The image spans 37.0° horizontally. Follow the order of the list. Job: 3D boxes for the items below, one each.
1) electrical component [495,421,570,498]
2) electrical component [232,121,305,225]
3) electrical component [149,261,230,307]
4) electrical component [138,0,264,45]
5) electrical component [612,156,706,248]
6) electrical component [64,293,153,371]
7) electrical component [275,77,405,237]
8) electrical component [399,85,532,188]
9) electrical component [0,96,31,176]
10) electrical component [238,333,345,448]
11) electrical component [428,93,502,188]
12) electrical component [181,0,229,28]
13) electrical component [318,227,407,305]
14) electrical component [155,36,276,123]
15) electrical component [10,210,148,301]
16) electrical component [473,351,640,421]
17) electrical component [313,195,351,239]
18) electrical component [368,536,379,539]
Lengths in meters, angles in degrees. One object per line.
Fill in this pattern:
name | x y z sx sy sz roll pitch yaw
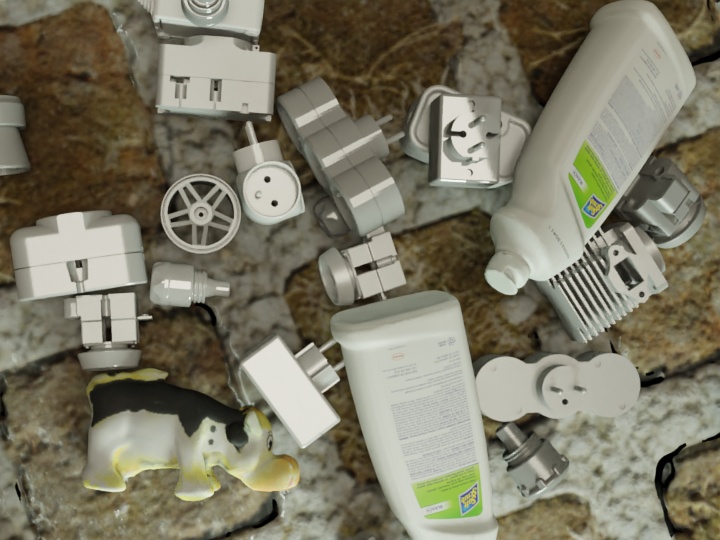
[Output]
electrical component | 0.136 0.151 0.875 0.048 0.048 0.062 -39 88 -7
electrical component | -0.075 -0.076 0.832 0.044 0.077 0.079 -17 91 -8
electrical component | -0.133 0.013 0.844 0.061 0.035 0.035 6 88 -11
electrical component | -0.123 -0.213 0.835 0.096 0.062 0.061 6 88 -8
electrical component | 0.245 -0.054 0.881 0.057 0.078 0.058 38 85 -24
electrical component | -0.194 0.048 0.830 0.066 0.048 0.055 -3 82 -8
electrical component | -0.002 -0.096 0.835 0.074 0.052 0.138 -29 64 -10
electrical component | 0.083 -0.105 0.864 0.095 0.059 0.053 22 86 -7
electrical component | -0.277 -0.102 0.821 0.045 0.045 0.055 -7 89 -8
electrical component | -0.041 0.083 0.849 0.076 0.047 0.083 -36 94 -7
electrical component | 0.081 -0.097 0.793 0.047 0.077 0.065 2 89 -8
electrical component | -0.111 -0.196 0.772 0.035 0.061 0.035 0 89 -8
electrical component | 0.000 0.000 0.858 0.055 0.048 0.066 -19 92 -15
electrical component | -0.112 -0.149 0.841 0.089 0.050 0.055 3 89 -8
electrical component | -0.215 -0.012 0.823 0.095 0.054 0.059 -9 90 -8
electrical component | 0.159 0.094 0.864 0.138 0.074 0.052 -1 89 -8
electrical component | -0.005 -0.053 0.863 0.061 0.035 0.035 -33 94 -9
electrical component | 0.017 0.245 0.845 0.042 0.081 0.063 -40 72 -6
